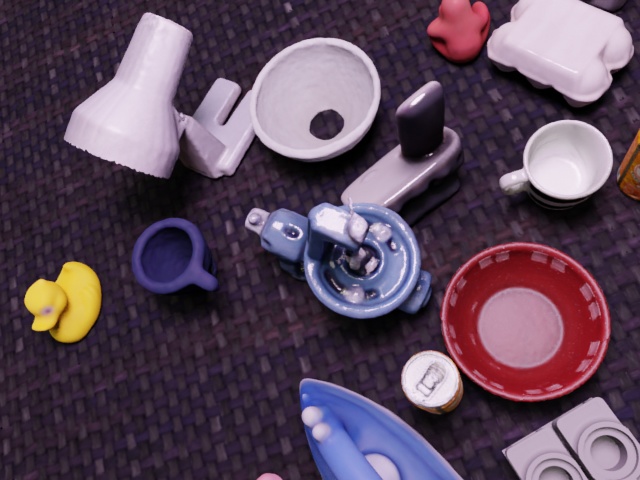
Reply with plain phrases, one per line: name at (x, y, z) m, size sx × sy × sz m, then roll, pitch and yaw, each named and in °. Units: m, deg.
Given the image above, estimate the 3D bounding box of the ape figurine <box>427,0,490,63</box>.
ape figurine at (0.170, -0.269, 0.703) m, size 0.077 × 0.092 × 0.076 m, roll -4°, pitch 71°, yaw 14°

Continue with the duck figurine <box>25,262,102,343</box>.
duck figurine at (-0.334, 0.074, 0.731) m, size 0.077 × 0.086 × 0.104 m, roll 3°, pitch 73°, yaw 17°

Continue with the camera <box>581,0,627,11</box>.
camera at (0.329, -0.374, 0.690) m, size 0.142 × 0.101 × 0.137 m, roll 31°, pitch 82°, yaw 22°

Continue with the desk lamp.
desk lamp at (-0.179, -0.154, 0.695) m, size 0.117 × 0.214 × 0.203 m, roll 25°, pitch 80°, yaw 22°

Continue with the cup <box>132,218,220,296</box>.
cup at (-0.153, 0.036, 0.689) m, size 0.117 × 0.095 × 0.092 m, roll 29°, pitch 82°, yaw 22°

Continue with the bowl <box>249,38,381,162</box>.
bowl at (-0.001, -0.165, 0.725) m, size 0.167 × 0.075 × 0.167 m, roll -5°, pitch 71°, yaw 14°

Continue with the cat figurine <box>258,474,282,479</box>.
cat figurine at (-0.062, 0.302, 0.563) m, size 0.067 × 0.118 × 0.127 m, roll -31°, pitch 67°, yaw 4°

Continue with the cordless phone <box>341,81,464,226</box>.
cordless phone at (0.082, -0.090, 0.617) m, size 0.147 × 0.185 × 0.094 m, roll -41°, pitch 66°, yaw -1°

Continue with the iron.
iron at (0.047, 0.225, 0.545) m, size 0.119 × 0.142 × 0.257 m, roll -45°, pitch 67°, yaw -2°

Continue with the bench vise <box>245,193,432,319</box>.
bench vise at (0.004, 0.014, 0.585) m, size 0.207 × 0.220 × 0.121 m, roll 2°, pitch 73°, yaw 16°

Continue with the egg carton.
egg carton at (0.279, -0.225, 0.671) m, size 0.150 × 0.069 × 0.107 m, roll 35°, pitch 84°, yaw 23°
